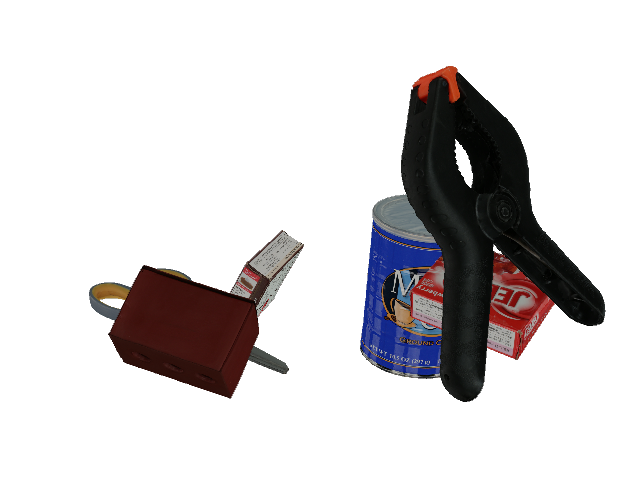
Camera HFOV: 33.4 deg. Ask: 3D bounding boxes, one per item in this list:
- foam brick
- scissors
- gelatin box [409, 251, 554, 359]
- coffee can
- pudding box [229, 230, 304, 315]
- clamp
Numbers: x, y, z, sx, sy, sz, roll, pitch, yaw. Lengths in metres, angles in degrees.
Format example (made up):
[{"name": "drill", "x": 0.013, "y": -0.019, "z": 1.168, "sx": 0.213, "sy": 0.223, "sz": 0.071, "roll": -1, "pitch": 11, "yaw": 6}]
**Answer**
[{"name": "foam brick", "x": -0.084, "y": 0.059, "z": 0.676, "sx": 0.078, "sy": 0.051, "sz": 0.053, "roll": 17, "pitch": -26, "yaw": 11}, {"name": "scissors", "x": -0.095, "y": 0.060, "z": 0.873, "sx": 0.202, "sy": 0.016, "sz": 0.096, "roll": 13, "pitch": 27, "yaw": 23}, {"name": "gelatin box", "x": 0.121, "y": 0.040, "z": 0.779, "sx": 0.089, "sy": 0.030, "sz": 0.073, "roll": 20, "pitch": 44, "yaw": 26}, {"name": "coffee can", "x": 0.093, "y": 0.040, "z": 0.979, "sx": 0.103, "sy": 0.140, "sz": 0.103, "roll": 4, "pitch": 23, "yaw": -2}, {"name": "pudding box", "x": -0.070, "y": 0.048, "z": 1.257, "sx": 0.039, "sy": 0.090, "sz": 0.113, "roll": 31, "pitch": 28, "yaw": 5}, {"name": "clamp", "x": 0.082, "y": -0.003, "z": 0.566, "sx": 0.120, "sy": 0.171, "sz": 0.039, "roll": -34, "pitch": 9, "yaw": -39}]
